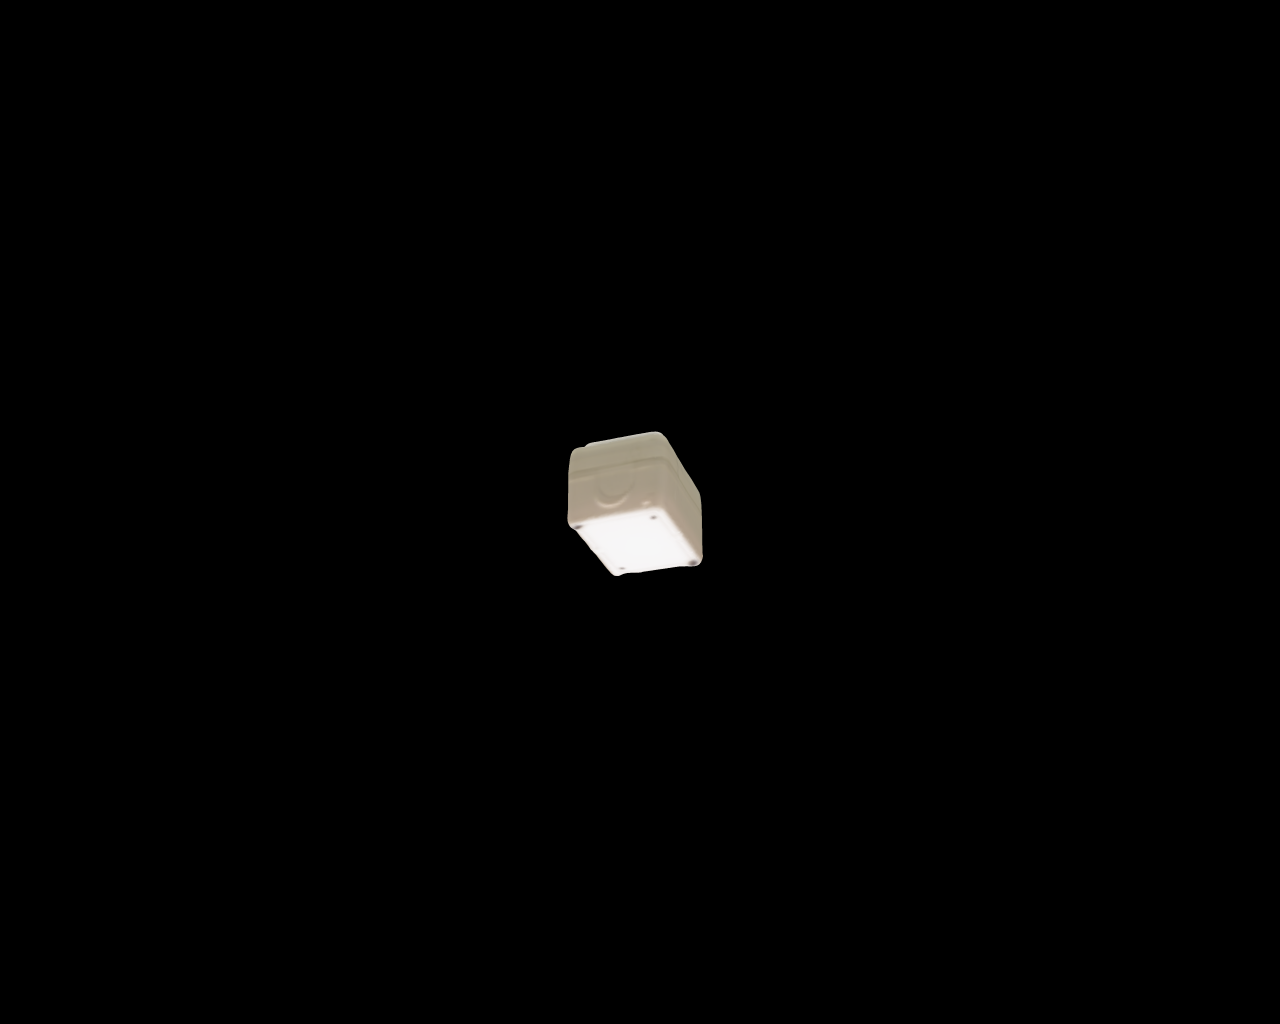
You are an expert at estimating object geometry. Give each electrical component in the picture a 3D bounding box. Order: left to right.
[{"bbox_3d":[0.001,-0.003,0.650,0.062,0.061,0.096,-9,-30,17],"label":"electrical component"}]
